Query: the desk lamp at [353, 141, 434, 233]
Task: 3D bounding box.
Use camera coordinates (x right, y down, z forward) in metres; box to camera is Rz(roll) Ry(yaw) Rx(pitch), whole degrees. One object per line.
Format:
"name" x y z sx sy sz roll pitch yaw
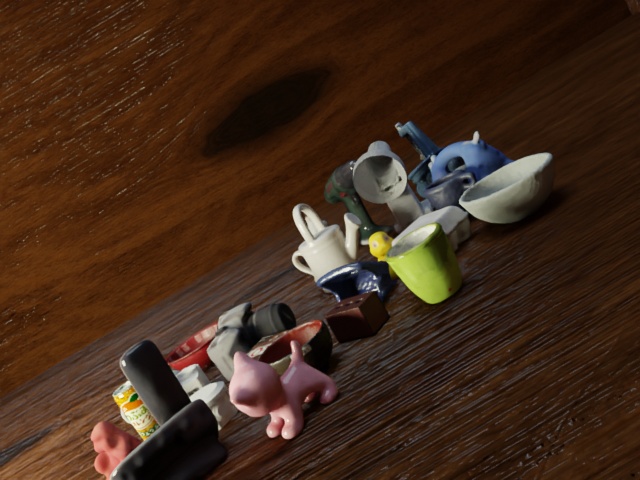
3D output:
"desk lamp" 0.170 -0.128 1.346 0.117 0.213 0.203 -28 9 21

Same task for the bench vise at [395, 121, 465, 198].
"bench vise" 0.289 -0.221 1.445 0.206 0.220 0.122 -23 12 45

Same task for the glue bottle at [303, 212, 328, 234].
"glue bottle" 0.002 -0.012 1.404 0.078 0.173 0.037 -37 11 -34

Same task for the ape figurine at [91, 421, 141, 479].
"ape figurine" -0.318 0.322 0.882 0.077 0.092 0.076 -21 13 49

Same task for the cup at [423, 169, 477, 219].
"cup" 0.273 -0.083 1.127 0.092 0.095 0.117 -38 11 -37

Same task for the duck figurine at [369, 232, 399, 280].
"duck figurine" 0.123 0.023 1.073 0.077 0.086 0.104 -31 9 1

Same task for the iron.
"iron" 0.299 -0.145 1.235 0.119 0.141 0.257 -35 9 -22

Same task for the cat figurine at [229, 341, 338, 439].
"cat figurine" -0.057 0.178 0.705 0.128 0.118 0.067 -38 11 -36

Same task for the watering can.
"watering can" 0.012 0.004 1.210 0.173 0.194 0.101 -31 9 4

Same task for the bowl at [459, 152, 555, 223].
"bowl" 0.327 -0.076 0.967 0.167 0.075 0.167 -31 8 5

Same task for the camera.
"camera" -0.123 0.168 1.057 0.136 0.101 0.143 -28 9 21

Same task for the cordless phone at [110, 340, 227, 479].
"cordless phone" -0.220 0.234 0.727 0.148 0.185 0.094 -38 11 -38

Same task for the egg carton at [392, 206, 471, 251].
"egg carton" 0.197 -0.002 1.014 0.151 0.069 0.107 -38 11 -39

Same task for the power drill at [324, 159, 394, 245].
"power drill" 0.094 -0.094 1.438 0.076 0.208 0.229 -34 9 -20

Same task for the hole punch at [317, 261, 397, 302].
"hole punch" 0.063 0.072 0.989 0.108 0.091 0.101 -26 10 33
